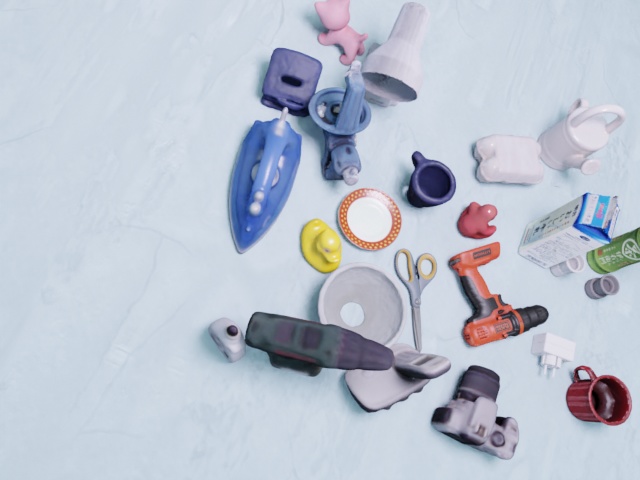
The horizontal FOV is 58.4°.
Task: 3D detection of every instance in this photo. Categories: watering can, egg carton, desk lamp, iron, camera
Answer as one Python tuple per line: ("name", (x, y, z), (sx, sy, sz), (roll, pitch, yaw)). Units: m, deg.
("watering can", (0.556, -0.221, 1.202), (0.101, 0.194, 0.173), (-13, 78, -17))
("egg carton", (0.401, -0.169, 1.215), (0.150, 0.069, 0.107), (1, 74, -13))
("desk lamp", (0.142, -0.349, 1.126), (0.118, 0.213, 0.203), (20, 71, -7))
("iron", (-0.101, -0.110, 1.036), (0.119, 0.141, 0.258), (16, 71, -9))
("camera", (0.297, 0.307, 1.036), (0.143, 0.100, 0.137), (27, 70, -5))

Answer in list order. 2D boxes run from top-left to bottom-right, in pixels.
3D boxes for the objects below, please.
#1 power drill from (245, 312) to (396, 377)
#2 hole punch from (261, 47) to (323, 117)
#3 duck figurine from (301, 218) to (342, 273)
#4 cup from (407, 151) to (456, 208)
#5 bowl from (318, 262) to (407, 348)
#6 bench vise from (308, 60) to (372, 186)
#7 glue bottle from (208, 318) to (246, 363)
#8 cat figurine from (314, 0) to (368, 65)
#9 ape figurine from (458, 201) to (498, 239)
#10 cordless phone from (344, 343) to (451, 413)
("power drill", (-0.013, 0.176, 0.940), (0.230, 0.208, 0.075), (15, 71, -9))
("hole punch", (-0.055, -0.311, 1.132), (0.109, 0.091, 0.101), (15, 71, -9))
("duck figurine", (0.010, 0.004, 1.060), (0.078, 0.086, 0.104), (-19, 80, -18))
("cup", (0.203, -0.112, 1.136), (0.092, 0.095, 0.118), (-27, 82, -19))
("bowl", (0.070, 0.129, 1.045), (0.168, 0.074, 0.167), (4, 73, -13))
("bench vise", (0.059, -0.217, 1.064), (0.122, 0.219, 0.207), (-24, 81, -19))
("glue bottle", (-0.146, 0.157, 0.931), (0.037, 0.173, 0.078), (-33, 84, -20))
("cat figurine", (0.045, -0.444, 1.181), (0.128, 0.117, 0.067), (39, 69, 0))
("ape figurine", (0.324, -0.044, 1.148), (0.076, 0.092, 0.078), (-14, 78, -17))
("cordless phone", (0.133, 0.232, 0.972), (0.148, 0.185, 0.094), (-27, 82, -19))
